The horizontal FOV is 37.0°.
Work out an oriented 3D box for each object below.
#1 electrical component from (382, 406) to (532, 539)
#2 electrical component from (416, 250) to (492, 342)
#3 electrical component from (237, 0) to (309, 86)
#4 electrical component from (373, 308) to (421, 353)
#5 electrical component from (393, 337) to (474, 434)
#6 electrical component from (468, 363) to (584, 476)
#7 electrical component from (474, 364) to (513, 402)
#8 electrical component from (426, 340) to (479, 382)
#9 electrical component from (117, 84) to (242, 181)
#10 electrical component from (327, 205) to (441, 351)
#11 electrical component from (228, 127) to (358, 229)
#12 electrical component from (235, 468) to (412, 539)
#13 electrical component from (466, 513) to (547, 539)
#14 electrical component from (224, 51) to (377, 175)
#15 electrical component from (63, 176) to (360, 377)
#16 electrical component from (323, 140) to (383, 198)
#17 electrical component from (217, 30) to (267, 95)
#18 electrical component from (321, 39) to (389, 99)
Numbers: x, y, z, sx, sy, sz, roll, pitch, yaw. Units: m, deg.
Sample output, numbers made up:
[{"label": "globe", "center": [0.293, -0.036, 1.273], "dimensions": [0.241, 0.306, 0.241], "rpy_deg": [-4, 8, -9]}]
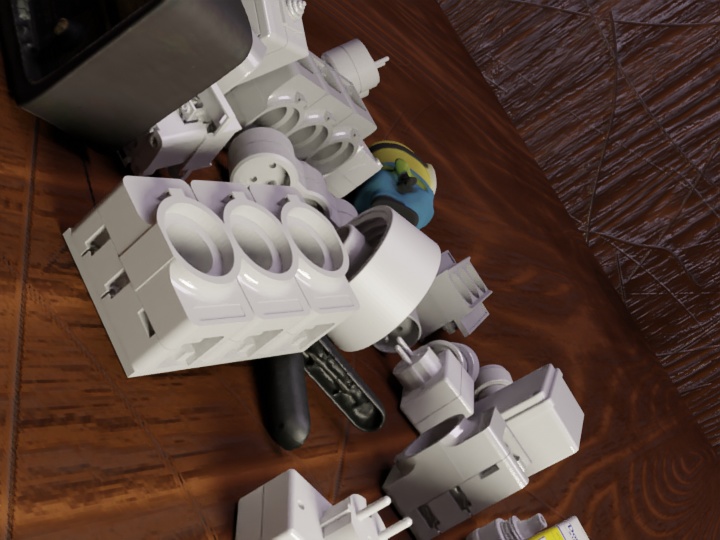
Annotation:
[{"label": "electrical component", "center": [0.065, 0.139, 0.749], "dimensions": [0.055, 0.089, 0.050], "rpy_deg": [56, 16, -2]}, {"label": "electrical component", "center": [0.083, 0.028, 1.052], "dimensions": [0.078, 0.063, 0.121], "rpy_deg": [57, 17, 3]}, {"label": "electrical component", "center": [-0.085, -0.181, 0.792], "dimensions": [0.061, 0.096, 0.061], "rpy_deg": [10, 66, -61]}, {"label": "electrical component", "center": [0.014, 0.019, 0.907], "dimensions": [0.079, 0.043, 0.077], "rpy_deg": [44, 21, -34]}, {"label": "electrical component", "center": [0.053, 0.088, 0.883], "dimensions": [0.076, 0.047, 0.065], "rpy_deg": [52, 15, -10]}, {"label": "electrical component", "center": [0.125, 0.135, 0.891], "dimensions": [0.056, 0.109, 0.109], "rpy_deg": [59, 17, 0]}, {"label": "electrical component", "center": [0.131, 0.125, 1.038], "dimensions": [0.045, 0.045, 0.055], "rpy_deg": [43, 21, -39]}, {"label": "electrical component", "center": [0.080, 0.087, 0.965], "dimensions": [0.045, 0.045, 0.055], "rpy_deg": [62, 17, 17]}, {"label": "electrical component", "center": [-0.119, -0.089, 0.685], "dimensions": [0.064, 0.081, 0.042], "rpy_deg": [-21, 75, -44]}, {"label": "electrical component", "center": [0.000, 0.000, 0.801], "dimensions": [0.060, 0.108, 0.108], "rpy_deg": [43, 20, -21]}, {"label": "electrical component", "center": [-0.052, -0.063, 0.858], "dimensions": [0.138, 0.052, 0.073], "rpy_deg": [45, 20, -35]}, {"label": "electrical component", "center": [-0.010, 0.141, 0.557], "dimensions": [0.083, 0.076, 0.047], "rpy_deg": [48, 18, -26]}, {"label": "electrical component", "center": [0.112, 0.202, 0.811], "dimensions": [0.035, 0.061, 0.035], "rpy_deg": [50, 18, -22]}, {"label": "electrical component", "center": [-0.060, -0.131, 0.896], "dimensions": [0.061, 0.089, 0.150], "rpy_deg": [63, 18, 21]}, {"label": "electrical component", "center": [-0.075, -0.001, 0.605], "dimensions": [0.150, 0.062, 0.089], "rpy_deg": [-3, 60, -56]}, {"label": "electrical component", "center": [-0.035, -0.121, 1.005], "dimensions": [0.096, 0.061, 0.062], "rpy_deg": [57, 9, 21]}, {"label": "electrical component", "center": [-0.120, -0.143, 0.738], "dimensions": [0.059, 0.095, 0.053], "rpy_deg": [50, 20, -20]}, {"label": "electrical component", "center": [-0.004, -0.205, 1.123], "dimensions": [0.052, 0.074, 0.138], "rpy_deg": [64, -12, -1]}]
